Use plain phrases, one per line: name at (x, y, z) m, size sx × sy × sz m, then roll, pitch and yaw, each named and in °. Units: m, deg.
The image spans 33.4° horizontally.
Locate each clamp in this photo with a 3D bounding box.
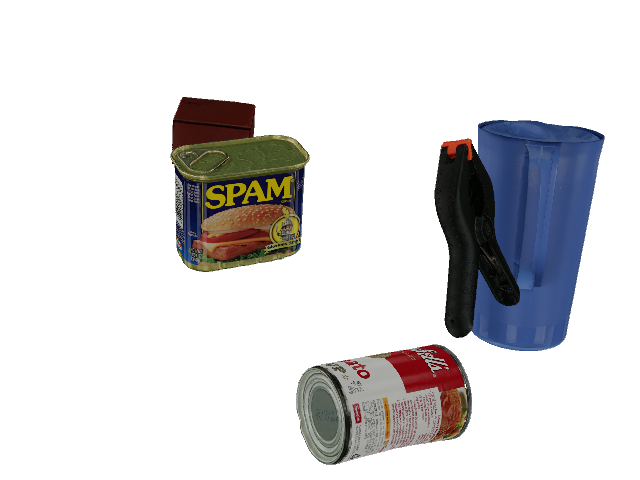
clamp at (0.130, 0.000, 0.943) m, size 0.039 × 0.171 × 0.120 m, roll -10°, pitch 15°, yaw 31°

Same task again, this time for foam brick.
foam brick at (-0.106, -0.107, 1.069) m, size 0.078 × 0.051 × 0.053 m, roll 6°, pitch 34°, yaw 1°

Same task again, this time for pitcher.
pitcher at (0.226, -0.005, 1.158) m, size 0.148 × 0.243 × 0.145 m, roll -8°, pitch 19°, yaw -36°

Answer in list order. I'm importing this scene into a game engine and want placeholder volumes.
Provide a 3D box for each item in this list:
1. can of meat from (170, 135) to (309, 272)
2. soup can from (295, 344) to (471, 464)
can of meat at (-0.062, -0.028, 0.822) m, size 0.102 × 0.084 × 0.057 m, roll -9°, pitch 32°, yaw -20°
soup can at (0.043, 0.112, 0.731) m, size 0.102 × 0.068 × 0.069 m, roll -6°, pitch 3°, yaw -30°
